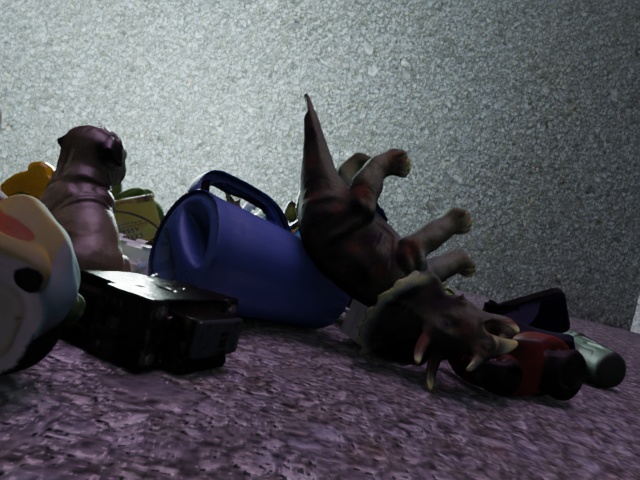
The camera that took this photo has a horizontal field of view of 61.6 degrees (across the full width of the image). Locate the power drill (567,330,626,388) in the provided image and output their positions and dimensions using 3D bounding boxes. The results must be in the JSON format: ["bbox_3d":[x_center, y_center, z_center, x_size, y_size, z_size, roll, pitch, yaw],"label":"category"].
[{"bbox_3d":[0.376,0.178,0.910,0.207,0.086,0.232,21,2,-9],"label":"power drill"}]

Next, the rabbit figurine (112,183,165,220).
[{"bbox_3d":[-0.377,-0.035,1.030,0.121,0.159,0.170,24,19,16],"label":"rabbit figurine"}]

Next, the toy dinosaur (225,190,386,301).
[{"bbox_3d":[0.002,0.016,0.892,0.472,0.198,0.105,18,-13,23],"label":"toy dinosaur"}]

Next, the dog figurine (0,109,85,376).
[{"bbox_3d":[-0.238,-0.020,0.356,0.191,0.108,0.219,17,23,-17],"label":"dog figurine"}]

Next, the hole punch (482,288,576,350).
[{"bbox_3d":[0.294,0.140,0.743,0.116,0.092,0.142,-17,-44,17],"label":"hole punch"}]

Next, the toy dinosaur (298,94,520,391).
[{"bbox_3d":[0.053,-0.001,0.638,0.405,0.192,0.131,44,-23,21],"label":"toy dinosaur"}]

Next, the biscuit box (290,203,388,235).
[{"bbox_3d":[-0.002,-0.002,0.799,0.062,0.203,0.059,52,4,-40],"label":"biscuit box"}]

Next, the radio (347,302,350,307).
[{"bbox_3d":[0.137,0.116,1.052,0.230,0.073,0.131,12,2,-7],"label":"radio"}]

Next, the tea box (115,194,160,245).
[{"bbox_3d":[-0.303,-0.016,0.835,0.098,0.068,0.170,-14,-1,-19],"label":"tea box"}]

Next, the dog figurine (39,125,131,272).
[{"bbox_3d":[-0.246,-0.030,0.574,0.173,0.190,0.121,16,2,38],"label":"dog figurine"}]

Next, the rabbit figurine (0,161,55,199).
[{"bbox_3d":[-0.395,-0.035,0.772,0.122,0.162,0.173,1,-16,-4],"label":"rabbit figurine"}]

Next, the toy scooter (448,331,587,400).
[{"bbox_3d":[0.215,0.141,0.643,0.184,0.075,0.135,8,2,-33],"label":"toy scooter"}]

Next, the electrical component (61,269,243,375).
[{"bbox_3d":[-0.136,0.066,0.451,0.134,0.058,0.115,13,3,24],"label":"electrical component"}]
